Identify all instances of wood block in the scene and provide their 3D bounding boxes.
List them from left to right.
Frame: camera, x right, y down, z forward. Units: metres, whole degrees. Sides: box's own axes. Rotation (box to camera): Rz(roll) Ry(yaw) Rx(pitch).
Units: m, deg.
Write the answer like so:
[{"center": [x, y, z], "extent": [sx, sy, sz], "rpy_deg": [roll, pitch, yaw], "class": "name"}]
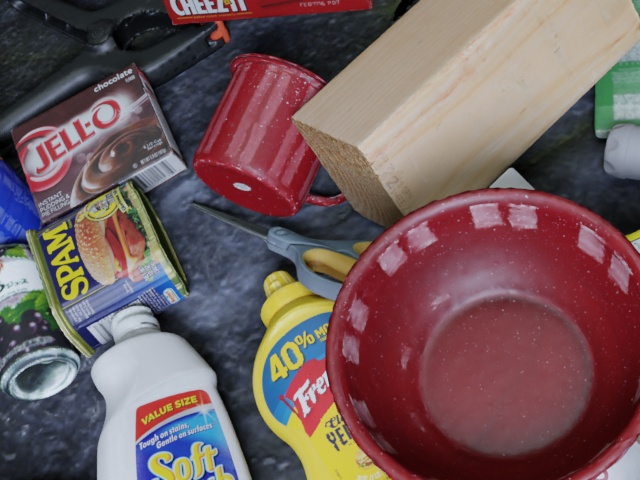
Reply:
[{"center": [0.096, -0.105, 0.689], "extent": [0.206, 0.090, 0.091], "rpy_deg": [-43, 32, -10], "class": "wood block"}]

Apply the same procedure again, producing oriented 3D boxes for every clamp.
[{"center": [-0.178, -0.147, 0.860], "extent": [0.210, 0.036, 0.164], "rpy_deg": [-2, 61, 16], "class": "clamp"}]

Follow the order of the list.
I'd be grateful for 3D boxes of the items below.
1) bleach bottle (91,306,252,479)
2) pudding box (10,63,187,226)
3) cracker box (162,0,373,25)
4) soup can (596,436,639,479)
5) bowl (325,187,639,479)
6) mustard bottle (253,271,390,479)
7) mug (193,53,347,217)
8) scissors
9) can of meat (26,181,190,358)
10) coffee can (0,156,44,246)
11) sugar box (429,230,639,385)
[{"center": [-0.092, 0.145, 0.627], "extent": [0.102, 0.068, 0.251], "rpy_deg": [-2, 49, -26], "class": "bleach bottle"}, {"center": [-0.167, -0.067, 0.802], "extent": [0.113, 0.039, 0.090], "rpy_deg": [-27, 65, 2], "class": "pudding box"}, {"center": [-0.029, -0.268, 0.842], "extent": [0.164, 0.072, 0.213], "rpy_deg": [-2, 53, 16], "class": "cracker box"}, {"center": [0.176, 0.119, 0.560], "extent": [0.102, 0.068, 0.068], "rpy_deg": [-3, 60, 19], "class": "soup can"}, {"center": [0.087, 0.057, 0.523], "extent": [0.162, 0.055, 0.162], "rpy_deg": [-8, 62, 15], "class": "bowl"}, {"center": [0.013, 0.092, 0.639], "extent": [0.096, 0.058, 0.192], "rpy_deg": [-35, 55, 4], "class": "mustard bottle"}, {"center": [-0.025, -0.063, 0.735], "extent": [0.117, 0.093, 0.081], "rpy_deg": [26, 74, -7], "class": "mug"}, {"center": [-0.005, 0.001, 0.717], "extent": [0.096, 0.016, 0.202], "rpy_deg": [-7, 22, -29], "class": "scissors"}, {"center": [-0.145, 0.017, 0.739], "extent": [0.084, 0.057, 0.102], "rpy_deg": [-29, 51, -1], "class": "can of meat"}, {"center": [-0.274, -0.034, 0.765], "extent": [0.103, 0.140, 0.103], "rpy_deg": [-9, 58, 14], "class": "coffee can"}, {"center": [0.150, 0.047, 0.596], "extent": [0.176, 0.093, 0.048], "rpy_deg": [-22, 55, 6], "class": "sugar box"}]
